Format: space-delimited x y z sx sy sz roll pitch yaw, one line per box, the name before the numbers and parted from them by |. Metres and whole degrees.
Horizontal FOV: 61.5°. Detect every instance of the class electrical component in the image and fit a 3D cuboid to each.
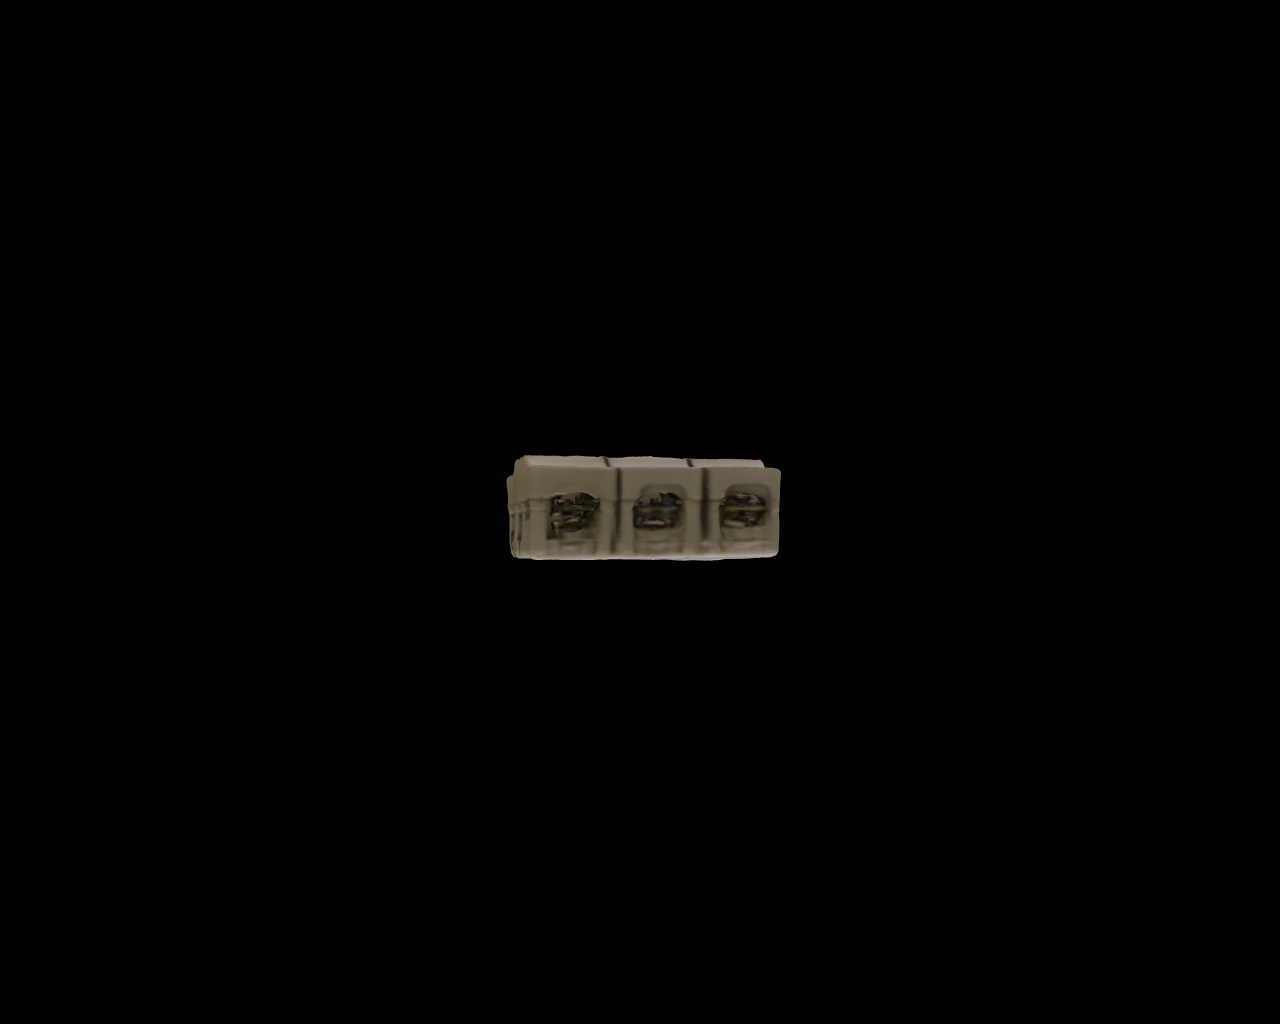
electrical component | 0.001 -0.003 0.650 0.150 0.061 0.089 1 -3 -15
